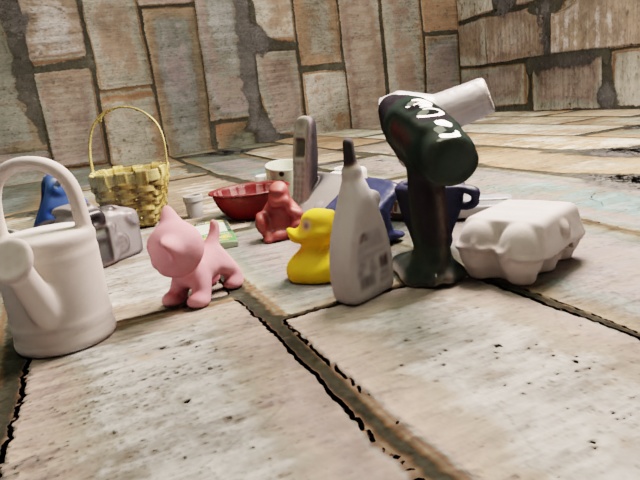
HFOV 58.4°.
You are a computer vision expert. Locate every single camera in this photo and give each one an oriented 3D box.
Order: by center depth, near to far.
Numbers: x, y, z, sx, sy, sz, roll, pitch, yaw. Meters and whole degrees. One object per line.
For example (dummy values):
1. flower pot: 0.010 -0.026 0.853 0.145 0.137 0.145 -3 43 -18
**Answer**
1. camera: -0.379 -0.011 0.903 0.136 0.101 0.143 1 17 28

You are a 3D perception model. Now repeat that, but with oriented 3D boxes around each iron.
1. iron: -0.487 -0.062 1.061 0.119 0.141 0.257 -16 17 -32

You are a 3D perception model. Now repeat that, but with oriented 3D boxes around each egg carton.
1. egg carton: 0.230 -0.002 0.654 0.107 0.069 0.151 7 20 43

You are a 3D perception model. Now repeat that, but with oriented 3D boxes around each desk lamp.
1. desk lamp: 0.204 -0.145 0.925 0.202 0.214 0.118 -3 15 15

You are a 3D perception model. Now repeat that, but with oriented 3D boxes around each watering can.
1. watering can: -0.275 0.013 0.577 0.101 0.194 0.172 -15 17 -27

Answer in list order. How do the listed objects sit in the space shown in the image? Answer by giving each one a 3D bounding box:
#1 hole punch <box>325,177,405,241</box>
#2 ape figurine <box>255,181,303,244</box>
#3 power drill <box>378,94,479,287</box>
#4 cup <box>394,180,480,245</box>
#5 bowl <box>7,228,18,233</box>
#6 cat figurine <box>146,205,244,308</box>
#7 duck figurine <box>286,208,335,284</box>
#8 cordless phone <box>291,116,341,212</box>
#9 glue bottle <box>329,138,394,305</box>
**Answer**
1. hole punch: 0.058 -0.037 0.824 0.101 0.091 0.108 -20 19 -40
2. ape figurine: -0.065 -0.048 0.919 0.077 0.092 0.076 -2 15 16
3. power drill: 0.115 -0.062 0.659 0.075 0.208 0.229 -9 15 -8
4. cup: 0.157 -0.031 0.749 0.117 0.095 0.092 7 20 43
5. bowl: -0.512 0.039 0.822 0.167 0.075 0.167 -6 15 2
6. cat figurine: -0.152 0.014 0.669 0.067 0.118 0.128 1 16 26
7. duck figurine: 0.006 0.003 0.706 0.104 0.086 0.077 -7 15 -2
8. cordless phone: -0.003 -0.112 0.947 0.094 0.185 0.147 -17 18 -33
9. glue bottle: 0.040 -0.022 0.612 0.037 0.173 0.078 8 21 44
